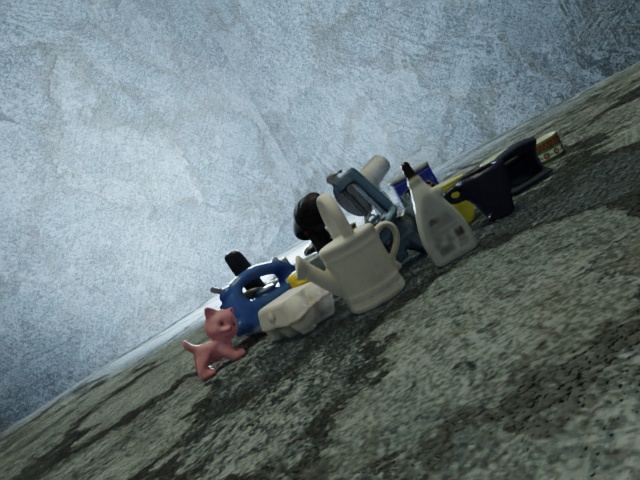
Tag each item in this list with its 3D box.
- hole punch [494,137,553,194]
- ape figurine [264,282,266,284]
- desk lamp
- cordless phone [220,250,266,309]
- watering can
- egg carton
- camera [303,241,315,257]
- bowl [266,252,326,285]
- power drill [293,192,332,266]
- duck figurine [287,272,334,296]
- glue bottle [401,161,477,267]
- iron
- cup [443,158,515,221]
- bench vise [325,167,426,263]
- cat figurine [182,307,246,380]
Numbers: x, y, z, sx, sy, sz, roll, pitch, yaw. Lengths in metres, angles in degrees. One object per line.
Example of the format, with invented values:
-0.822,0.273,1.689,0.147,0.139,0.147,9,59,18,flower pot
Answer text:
0.392,-0.146,1.162,0.109,0.091,0.101,-31,4,-7,hole punch
-0.159,0.142,1.557,0.076,0.092,0.078,-27,5,34,ape figurine
0.160,-0.112,1.542,0.204,0.213,0.117,-33,5,-34,desk lamp
-0.195,0.121,1.410,0.147,0.185,0.094,-28,5,27,cordless phone
0.042,0.016,0.917,0.173,0.194,0.100,-32,5,-29,watering can
-0.044,0.130,1.033,0.107,0.069,0.150,-33,5,-37,egg carton
0.024,0.019,1.714,0.143,0.101,0.136,-31,4,-8,camera
-0.048,0.097,1.437,0.167,0.075,0.167,-30,4,3,bowl
0.011,0.004,1.197,0.076,0.208,0.229,-31,4,-14,power drill
-0.035,0.104,1.171,0.104,0.086,0.077,-30,4,0,duck figurine
0.175,-0.048,0.903,0.078,0.173,0.037,-30,4,-1,glue bottle
-0.115,0.111,1.266,0.259,0.141,0.118,-33,5,-34,iron
0.287,-0.075,1.006,0.117,0.095,0.092,-29,4,13,cup
0.114,-0.052,1.063,0.208,0.220,0.121,-33,5,-30,bench vise
-0.205,0.189,1.115,0.128,0.118,0.067,-32,5,-21,cat figurine
